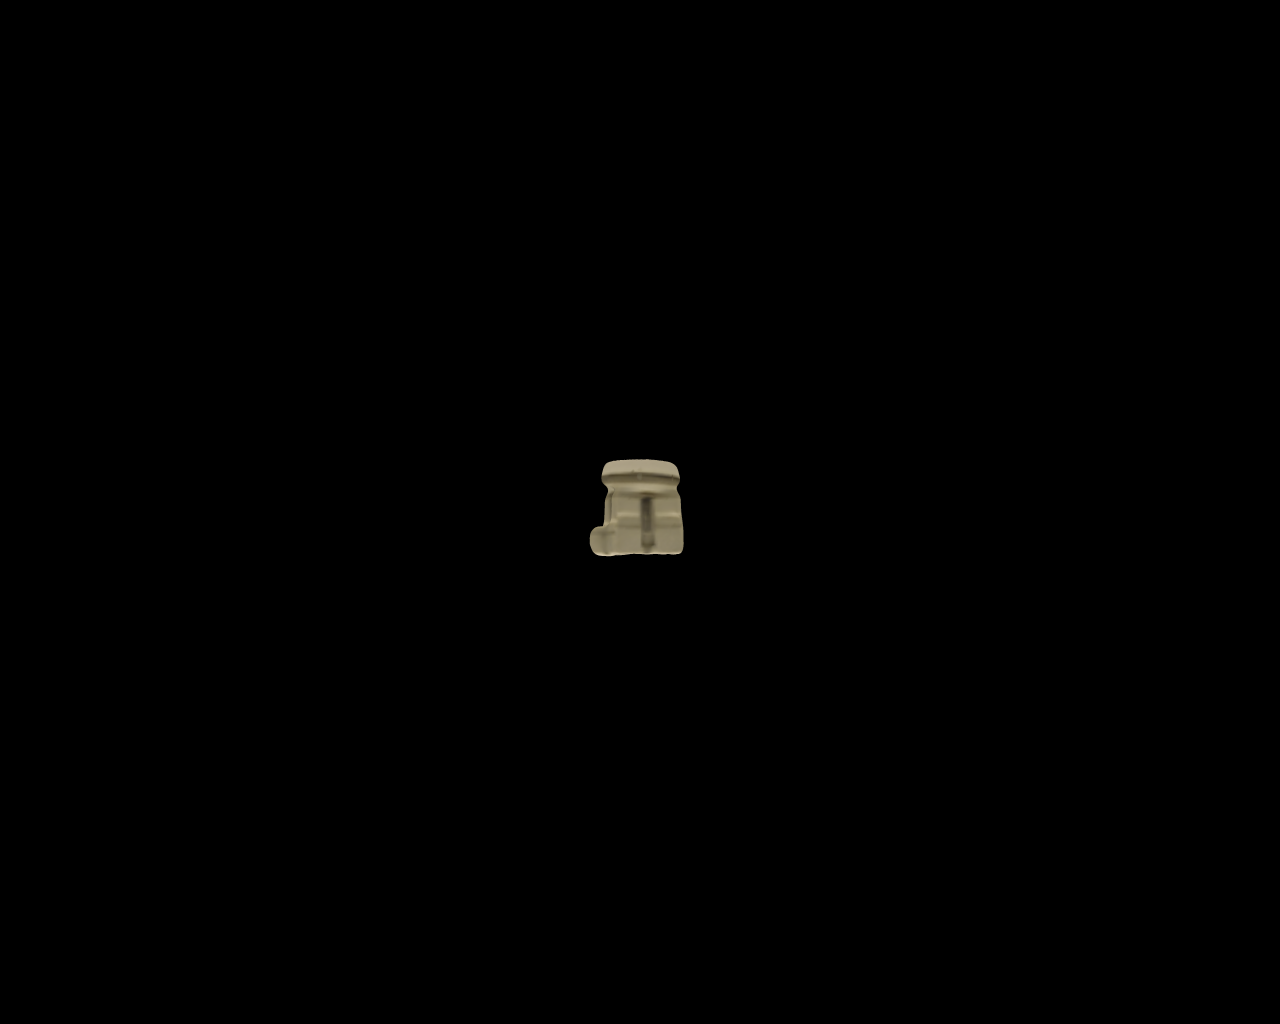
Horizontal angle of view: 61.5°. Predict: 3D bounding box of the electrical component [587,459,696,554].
[{"bbox_3d":[0.001,-0.003,0.650,0.066,0.055,0.048,1,-4,-15],"label":"electrical component"}]
